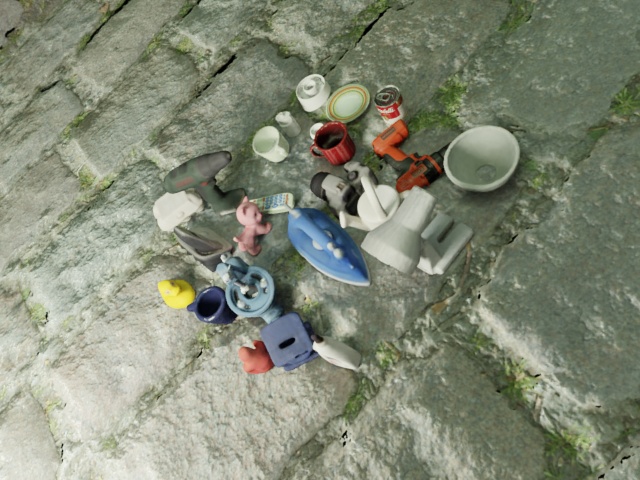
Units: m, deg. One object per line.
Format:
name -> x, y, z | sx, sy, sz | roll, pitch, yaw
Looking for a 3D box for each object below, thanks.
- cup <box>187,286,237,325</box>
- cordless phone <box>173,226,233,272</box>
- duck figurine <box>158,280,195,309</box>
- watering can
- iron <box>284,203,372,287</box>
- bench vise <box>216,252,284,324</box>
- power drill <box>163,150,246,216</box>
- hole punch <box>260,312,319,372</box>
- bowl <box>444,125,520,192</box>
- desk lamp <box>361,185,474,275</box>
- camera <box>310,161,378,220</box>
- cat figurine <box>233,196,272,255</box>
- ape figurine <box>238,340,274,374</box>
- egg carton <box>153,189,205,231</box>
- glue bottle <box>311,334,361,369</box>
cup -> -0.259, 0.173, 1.409 | 0.117, 0.095, 0.091 | -12, 59, 21
cordless phone -> -0.327, -0.007, 1.486 | 0.147, 0.186, 0.094 | 29, 79, 36
duck figurine -> -0.391, 0.131, 1.505 | 0.104, 0.086, 0.077 | 15, 72, 33
watering can -> 0.129, -0.069, 1.281 | 0.173, 0.195, 0.100 | -42, 53, 1
iron -> 0.012, 0.005, 1.334 | 0.119, 0.142, 0.257 | -47, 53, -3
bench vise -> -0.196, 0.099, 1.340 | 0.206, 0.220, 0.121 | 25, 77, 35
power drill -> -0.289, -0.152, 1.531 | 0.229, 0.209, 0.075 | -12, 59, 21
hole punch -> -0.065, 0.228, 1.282 | 0.108, 0.091, 0.101 | -30, 54, 10
bowl -> 0.368, -0.170, 1.289 | 0.167, 0.075, 0.167 | -12, 59, 21
desk lamp -> 0.202, -0.008, 1.199 | 0.117, 0.214, 0.203 | 34, 83, 36
camera -> 0.047, -0.138, 1.420 | 0.136, 0.101, 0.143 | 30, 80, 36
cat figurine -> -0.186, -0.043, 1.475 | 0.067, 0.118, 0.128 | 12, 70, 32
ape figurine -> -0.153, 0.266, 1.306 | 0.076, 0.092, 0.078 | 33, 81, 36
egg carton -> -0.407, -0.095, 1.648 | 0.150, 0.070, 0.107 | -37, 53, 4
glue bottle -> 0.021, 0.225, 1.188 | 0.077, 0.174, 0.037 | 5, 66, 29
